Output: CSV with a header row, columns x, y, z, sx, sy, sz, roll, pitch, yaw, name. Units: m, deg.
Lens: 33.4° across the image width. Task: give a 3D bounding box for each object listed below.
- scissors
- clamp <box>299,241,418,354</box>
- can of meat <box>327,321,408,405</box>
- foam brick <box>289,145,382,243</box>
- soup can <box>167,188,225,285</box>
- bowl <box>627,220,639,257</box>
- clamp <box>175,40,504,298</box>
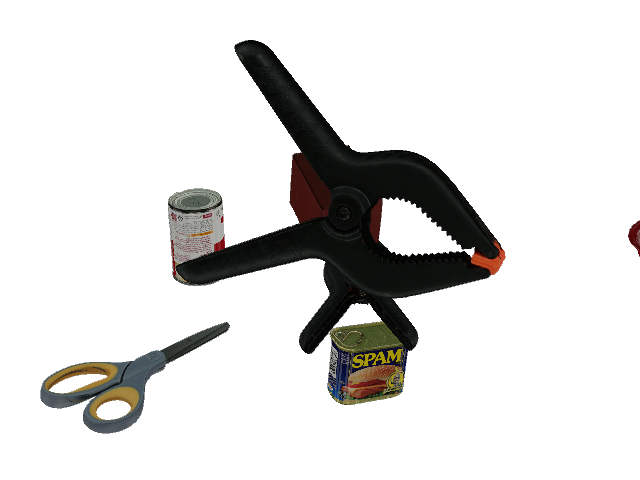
x,y,z,sx,sy,sz,roll,pitch,yaw,name
-0.145,0.120,0.943,0.201,0.016,0.096,-12,36,-33,scissors
0.051,0.054,1.129,0.120,0.171,0.039,8,-40,8,clamp
0.060,0.155,1.351,0.102,0.084,0.057,-6,27,-22,can of meat
0.011,-0.032,0.871,0.053,0.051,0.078,-10,42,-18,foam brick
-0.151,-0.005,1.310,0.068,0.102,0.068,-1,26,0,soup can
0.400,0.020,1.102,0.162,0.055,0.162,-4,22,1,bowl
0.016,-0.030,0.673,0.210,0.165,0.036,13,15,13,clamp
